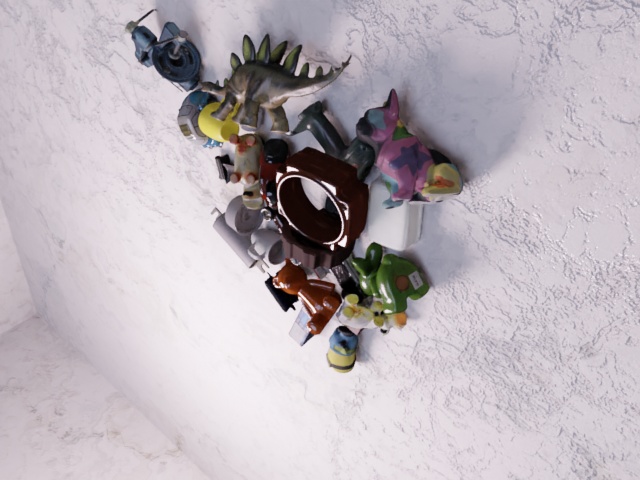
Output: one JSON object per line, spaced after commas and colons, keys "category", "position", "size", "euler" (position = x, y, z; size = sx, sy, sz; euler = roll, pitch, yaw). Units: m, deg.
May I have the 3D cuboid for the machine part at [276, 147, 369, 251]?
{"category": "machine part", "position": [0.001, -0.087, 1.178], "size": [0.201, 0.087, 0.201], "euler": [28, 143, 23]}

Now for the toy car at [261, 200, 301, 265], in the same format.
{"category": "toy car", "position": [-0.080, -0.025, 1.396], "size": [0.053, 0.089, 0.202], "euler": [-32, 94, 46]}

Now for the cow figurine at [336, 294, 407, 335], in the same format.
{"category": "cow figurine", "position": [0.126, 0.196, 1.338], "size": [0.167, 0.068, 0.098], "euler": [16, 149, -6]}

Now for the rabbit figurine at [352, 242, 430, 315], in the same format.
{"category": "rabbit figurine", "position": [0.139, 0.093, 1.253], "size": [0.159, 0.121, 0.170], "euler": [55, 155, -11]}

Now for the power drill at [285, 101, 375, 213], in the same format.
{"category": "power drill", "position": [0.017, -0.189, 1.199], "size": [0.207, 0.086, 0.232], "euler": [53, 139, 7]}

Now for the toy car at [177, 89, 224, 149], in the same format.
{"category": "toy car", "position": [-0.324, -0.310, 1.423], "size": [0.109, 0.103, 0.161], "euler": [5, 119, 43]}

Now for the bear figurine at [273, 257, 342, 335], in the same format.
{"category": "bear figurine", "position": [-0.040, 0.133, 1.398], "size": [0.196, 0.132, 0.120], "euler": [37, 106, 5]}

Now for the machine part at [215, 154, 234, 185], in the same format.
{"category": "machine part", "position": [-0.237, -0.188, 1.474], "size": [0.139, 0.039, 0.084], "euler": [20, 124, 36]}

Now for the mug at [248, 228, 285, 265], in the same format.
{"category": "mug", "position": [-0.152, 0.017, 1.489], "size": [0.107, 0.109, 0.080], "euler": [34, 143, 42]}

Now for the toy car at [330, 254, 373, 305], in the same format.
{"category": "toy car", "position": [0.065, 0.080, 1.358], "size": [0.073, 0.056, 0.201], "euler": [-25, 100, 43]}

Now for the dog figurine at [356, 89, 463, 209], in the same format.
{"category": "dog figurine", "position": [0.171, -0.178, 1.041], "size": [0.108, 0.192, 0.219], "euler": [129, 133, -85]}

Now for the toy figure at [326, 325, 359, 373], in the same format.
{"category": "toy figure", "position": [0.065, 0.300, 1.492], "size": [0.089, 0.082, 0.180], "euler": [36, 134, 24]}

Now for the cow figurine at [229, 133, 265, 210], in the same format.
{"category": "cow figurine", "position": [-0.174, -0.174, 1.370], "size": [0.086, 0.127, 0.194], "euler": [3, 103, 18]}

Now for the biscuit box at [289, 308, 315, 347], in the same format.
{"category": "biscuit box", "position": [-0.028, 0.223, 1.540], "size": [0.059, 0.063, 0.202], "euler": [42, 138, 15]}

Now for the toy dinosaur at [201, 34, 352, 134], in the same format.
{"category": "toy dinosaur", "position": [-0.115, -0.333, 1.152], "size": [0.472, 0.105, 0.198], "euler": [19, 106, 40]}

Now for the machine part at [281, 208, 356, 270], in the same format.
{"category": "machine part", "position": [-0.003, -0.004, 1.280], "size": [0.180, 0.179, 0.056], "euler": [30, 137, 26]}

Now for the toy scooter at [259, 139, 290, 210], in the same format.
{"category": "toy scooter", "position": [-0.110, -0.148, 1.314], "size": [0.075, 0.184, 0.135], "euler": [1, 154, -1]}

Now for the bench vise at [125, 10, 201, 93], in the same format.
{"category": "bench vise", "position": [-0.379, -0.478, 1.329], "size": [0.223, 0.129, 0.241], "euler": [54, 158, -12]}

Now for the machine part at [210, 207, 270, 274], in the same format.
{"category": "machine part", "position": [-0.232, -0.002, 1.569], "size": [0.243, 0.079, 0.079], "euler": [49, 140, 8]}

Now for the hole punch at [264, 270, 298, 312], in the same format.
{"category": "hole punch", "position": [-0.089, 0.131, 1.524], "size": [0.142, 0.092, 0.116], "euler": [52, -177, -1]}
